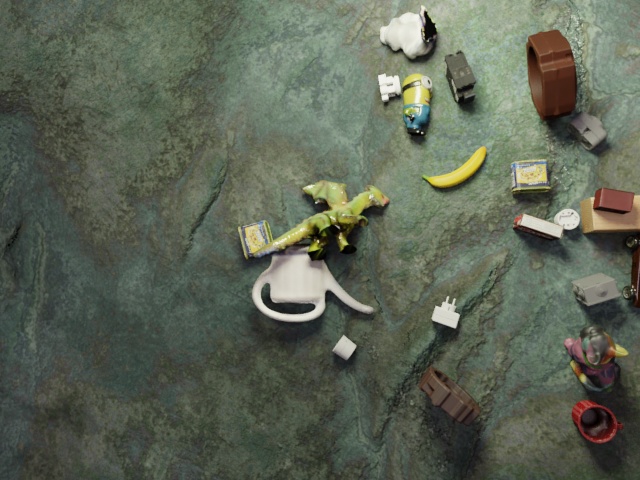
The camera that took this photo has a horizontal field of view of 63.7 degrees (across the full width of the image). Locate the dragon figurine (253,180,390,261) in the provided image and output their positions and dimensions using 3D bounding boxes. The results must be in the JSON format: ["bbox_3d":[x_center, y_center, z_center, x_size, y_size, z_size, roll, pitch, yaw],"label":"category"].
[{"bbox_3d":[0.004,-0.074,1.477,0.410,0.119,0.249,-9,45,-3],"label":"dragon figurine"}]

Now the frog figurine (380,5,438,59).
[{"bbox_3d":[0.261,-0.603,1.529,0.158,0.123,0.137,-10,93,44],"label":"frog figurine"}]

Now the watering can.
[{"bbox_3d":[-0.021,0.121,1.486,0.348,0.103,0.226,-1,81,-4],"label":"watering can"}]
